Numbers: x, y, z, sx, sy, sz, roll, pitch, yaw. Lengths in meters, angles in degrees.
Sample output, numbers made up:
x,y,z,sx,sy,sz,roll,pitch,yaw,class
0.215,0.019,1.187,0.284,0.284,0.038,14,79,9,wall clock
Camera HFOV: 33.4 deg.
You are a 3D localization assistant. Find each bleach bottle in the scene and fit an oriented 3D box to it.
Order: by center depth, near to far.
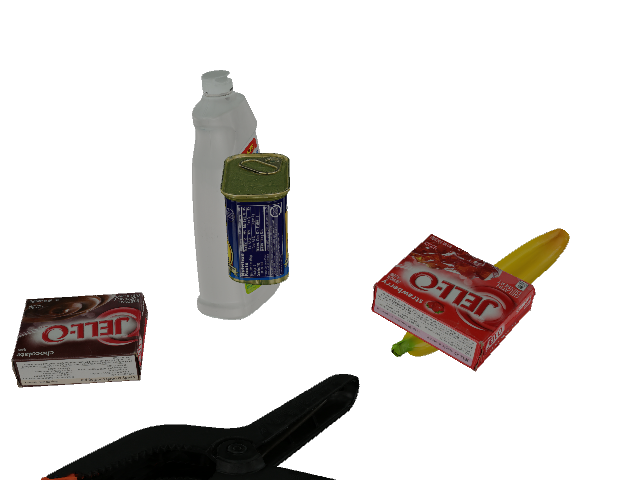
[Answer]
x,y,z,sx,sy,sz,roll,pitch,yaw,class
-0.098,-0.050,1.115,0.068,0.251,0.102,8,27,27,bleach bottle

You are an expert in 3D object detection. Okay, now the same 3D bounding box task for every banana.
x,y,z,sx,sy,sz,roll,pitch,yaw,class
0.153,0.056,1.014,0.198,0.037,0.069,-37,-2,-2,banana

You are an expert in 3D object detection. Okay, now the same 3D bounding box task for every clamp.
x,y,z,sx,sy,sz,roll,pitch,yaw,class
-0.043,0.122,0.576,0.209,0.036,0.165,-1,20,-13,clamp

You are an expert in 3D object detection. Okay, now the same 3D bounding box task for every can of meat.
x,y,z,sx,sy,sz,roll,pitch,yaw,class
-0.054,-0.019,0.917,0.057,0.084,0.102,-2,24,-2,can of meat

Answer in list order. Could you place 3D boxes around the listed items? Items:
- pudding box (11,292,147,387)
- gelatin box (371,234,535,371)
x,y,z,sx,sy,sz,roll,pitch,yaw,class
-0.219,0.091,0.980,0.113,0.039,0.090,-5,33,-2,pudding box
0.092,0.040,0.741,0.089,0.030,0.073,29,46,26,gelatin box
